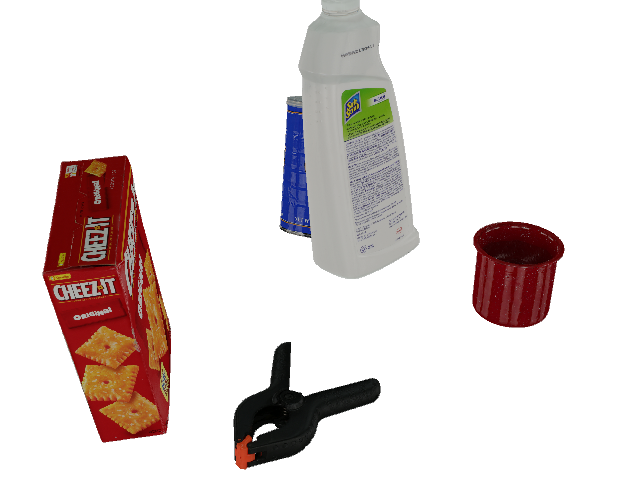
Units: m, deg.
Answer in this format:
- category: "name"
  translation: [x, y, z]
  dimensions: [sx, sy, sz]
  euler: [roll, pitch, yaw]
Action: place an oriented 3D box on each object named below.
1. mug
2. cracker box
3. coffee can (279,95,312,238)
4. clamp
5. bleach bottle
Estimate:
- category: "mug"
  translation: [0.200, 0.031, 1.126]
  dimensions: [0.093, 0.081, 0.117]
  euler: [-4, 31, -10]
- category: "cracker box"
  translation: [-0.190, 0.054, 0.990]
  dimensions: [0.072, 0.214, 0.164]
  euler: [-7, 39, -1]
- category: "coffee can"
  translation: [0.011, -0.080, 1.140]
  dimensions: [0.103, 0.140, 0.103]
  euler: [4, 12, -1]
- category: "clamp"
  translation: [-0.036, 0.157, 1.040]
  dimensions: [0.120, 0.039, 0.171]
  euler: [21, 33, 36]
- category: "bleach bottle"
  translation: [0.031, -0.097, 0.919]
  dimensions: [0.102, 0.251, 0.068]
  euler: [-28, 36, -36]
